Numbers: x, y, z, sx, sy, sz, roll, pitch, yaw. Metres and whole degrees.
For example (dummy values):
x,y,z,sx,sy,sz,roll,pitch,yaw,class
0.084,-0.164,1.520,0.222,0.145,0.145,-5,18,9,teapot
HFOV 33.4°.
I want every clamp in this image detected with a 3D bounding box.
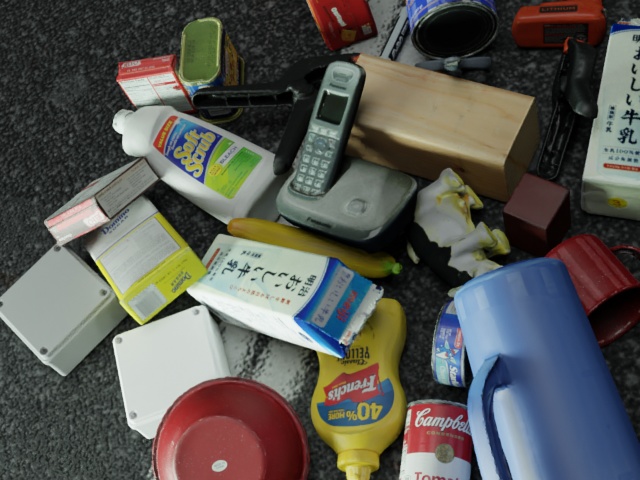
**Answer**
x,y,z,sx,sy,sz,roll,pitch,yaw,class
0.269,-0.149,1.162,0.039,0.120,0.171,24,45,-6,clamp
-0.020,-0.157,1.231,0.209,0.036,0.165,-26,53,-22,clamp

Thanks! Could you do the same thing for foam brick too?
x,y,z,sx,sy,sz,roll,pitch,yaw,class
0.224,-0.023,1.103,0.051,0.078,0.053,26,72,25,foam brick

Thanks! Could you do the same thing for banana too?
x,y,z,sx,sy,sz,roll,pitch,yaw,class
0.000,0.008,1.152,0.198,0.069,0.037,12,75,15,banana

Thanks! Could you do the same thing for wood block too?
x,y,z,sx,sy,sz,roll,pitch,yaw,class
0.127,-0.124,1.177,0.206,0.090,0.090,19,70,24,wood block

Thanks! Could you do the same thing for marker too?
x,y,z,sx,sy,sz,roll,pitch,yaw,class
0.085,-0.230,1.284,0.020,0.020,0.121,16,65,22,marker

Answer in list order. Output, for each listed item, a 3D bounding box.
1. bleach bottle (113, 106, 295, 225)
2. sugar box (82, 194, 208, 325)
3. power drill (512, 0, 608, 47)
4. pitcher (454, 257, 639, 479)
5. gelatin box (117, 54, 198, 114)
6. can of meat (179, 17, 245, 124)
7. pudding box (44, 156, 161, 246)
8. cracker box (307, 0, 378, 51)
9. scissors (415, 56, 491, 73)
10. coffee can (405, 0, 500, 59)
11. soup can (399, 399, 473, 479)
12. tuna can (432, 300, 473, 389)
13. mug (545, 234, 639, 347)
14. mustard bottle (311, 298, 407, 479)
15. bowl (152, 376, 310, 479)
x,y,z,sx,sy,sz,roll,pitch,yaw,class
-0.152,-0.092,1.256,0.251,0.068,0.102,27,69,28,bleach bottle
-0.196,0.018,1.179,0.093,0.048,0.176,-38,30,-6,sugar box
0.271,-0.316,1.258,0.185,0.057,0.187,2,63,17,power drill
0.197,0.144,0.947,0.145,0.149,0.243,-17,75,3,pitcher
-0.197,-0.187,1.302,0.073,0.089,0.030,-6,61,13,gelatin box
-0.131,-0.207,1.298,0.057,0.084,0.102,-7,61,12,can of meat
-0.248,-0.045,1.221,0.090,0.039,0.113,-21,19,34,pudding box
-0.005,-0.364,1.300,0.072,0.164,0.214,-20,59,7,cracker box
0.162,-0.194,1.172,0.096,0.202,0.016,-6,98,-11,scissors
0.149,-0.298,1.257,0.103,0.102,0.140,-11,60,10,coffee can
0.111,0.211,1.016,0.069,0.068,0.102,2,64,16,soup can
0.138,0.102,1.056,0.034,0.086,0.086,7,65,21,tuna can
0.274,0.043,1.049,0.117,0.093,0.081,-29,54,-6,mug
0.039,0.155,1.071,0.096,0.058,0.191,-6,62,14,mustard bottle
-0.093,0.216,1.045,0.162,0.055,0.162,-1,85,7,bowl
